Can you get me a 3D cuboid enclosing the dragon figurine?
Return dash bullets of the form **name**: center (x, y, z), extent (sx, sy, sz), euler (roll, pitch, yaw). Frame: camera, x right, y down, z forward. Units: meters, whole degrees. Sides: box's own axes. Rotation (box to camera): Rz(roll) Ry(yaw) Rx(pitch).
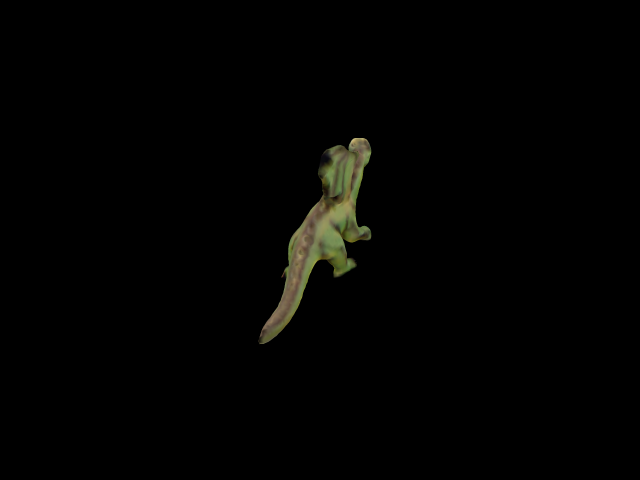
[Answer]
- **dragon figurine**: center (0.003, -0.043, 0.850), extent (0.122, 0.237, 0.419), euler (14, 39, 17)
